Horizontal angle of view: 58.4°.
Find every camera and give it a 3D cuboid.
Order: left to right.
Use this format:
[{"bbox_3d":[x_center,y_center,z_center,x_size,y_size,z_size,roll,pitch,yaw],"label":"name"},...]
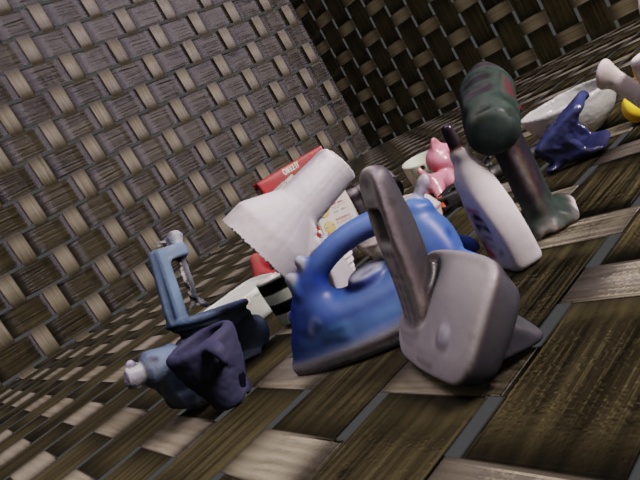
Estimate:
[{"bbox_3d":[0.135,-0.118,1.383,0.143,0.101,0.136,-32,9,-8],"label":"camera"}]

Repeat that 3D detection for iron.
[{"bbox_3d":[0.048,0.042,0.639,0.258,0.141,0.119,-28,9,12],"label":"iron"}]

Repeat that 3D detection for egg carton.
[{"bbox_3d":[0.132,-0.024,0.968,0.150,0.069,0.107,-31,9,-6],"label":"egg carton"}]

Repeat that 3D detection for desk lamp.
[{"bbox_3d":[0.007,0.003,0.756,0.203,0.213,0.118,-32,9,-9],"label":"desk lamp"}]

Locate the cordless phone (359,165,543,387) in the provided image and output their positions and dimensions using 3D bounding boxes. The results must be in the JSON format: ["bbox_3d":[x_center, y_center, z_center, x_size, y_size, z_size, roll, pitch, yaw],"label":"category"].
[{"bbox_3d":[0.088,0.021,0.482,0.094,0.185,0.147,-32,9,-13],"label":"cordless phone"}]

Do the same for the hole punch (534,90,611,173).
[{"bbox_3d":[0.382,-0.169,0.889,0.101,0.091,0.109,-24,11,36],"label":"hole punch"}]

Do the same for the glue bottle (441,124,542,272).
[{"bbox_3d":[0.176,-0.049,0.624,0.037,0.173,0.078,-31,9,-6],"label":"glue bottle"}]

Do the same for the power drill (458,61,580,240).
[{"bbox_3d":[0.230,-0.113,0.691,0.075,0.208,0.230,-26,10,24],"label":"power drill"}]

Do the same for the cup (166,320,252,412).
[{"bbox_3d":[-0.120,0.158,0.691,0.092,0.095,0.117,-35,10,-27],"label":"cup"}]

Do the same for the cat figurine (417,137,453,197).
[{"bbox_3d":[0.234,-0.141,1.130,0.128,0.118,0.067,-37,11,-37],"label":"cat figurine"}]

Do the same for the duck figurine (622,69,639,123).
[{"bbox_3d":[0.508,-0.237,0.876,0.104,0.086,0.077,-28,9,13],"label":"duck figurine"}]

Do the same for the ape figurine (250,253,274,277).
[{"bbox_3d":[-0.111,0.067,1.181,0.076,0.092,0.077,-34,10,-22],"label":"ape figurine"}]

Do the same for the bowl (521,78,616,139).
[{"bbox_3d":[0.445,-0.217,1.005,0.167,0.075,0.167,-29,9,5],"label":"bowl"}]

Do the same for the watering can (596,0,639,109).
[{"bbox_3d":[0.428,-0.222,0.699,0.172,0.194,0.101,-24,11,33],"label":"watering can"}]

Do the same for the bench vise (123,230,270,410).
[{"bbox_3d":[-0.183,0.105,0.782,0.121,0.220,0.208,-25,11,31],"label":"bench vise"}]
